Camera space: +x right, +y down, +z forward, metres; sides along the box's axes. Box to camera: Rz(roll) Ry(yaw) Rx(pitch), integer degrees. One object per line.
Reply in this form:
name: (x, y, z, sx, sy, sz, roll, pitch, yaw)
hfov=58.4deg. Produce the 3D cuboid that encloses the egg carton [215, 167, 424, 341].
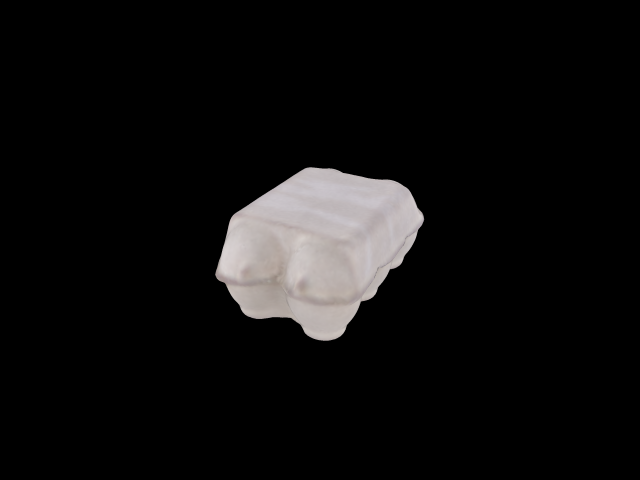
egg carton: (0.004, 0.001, 0.400, 0.107, 0.069, 0.150, 14, 32, 24)
